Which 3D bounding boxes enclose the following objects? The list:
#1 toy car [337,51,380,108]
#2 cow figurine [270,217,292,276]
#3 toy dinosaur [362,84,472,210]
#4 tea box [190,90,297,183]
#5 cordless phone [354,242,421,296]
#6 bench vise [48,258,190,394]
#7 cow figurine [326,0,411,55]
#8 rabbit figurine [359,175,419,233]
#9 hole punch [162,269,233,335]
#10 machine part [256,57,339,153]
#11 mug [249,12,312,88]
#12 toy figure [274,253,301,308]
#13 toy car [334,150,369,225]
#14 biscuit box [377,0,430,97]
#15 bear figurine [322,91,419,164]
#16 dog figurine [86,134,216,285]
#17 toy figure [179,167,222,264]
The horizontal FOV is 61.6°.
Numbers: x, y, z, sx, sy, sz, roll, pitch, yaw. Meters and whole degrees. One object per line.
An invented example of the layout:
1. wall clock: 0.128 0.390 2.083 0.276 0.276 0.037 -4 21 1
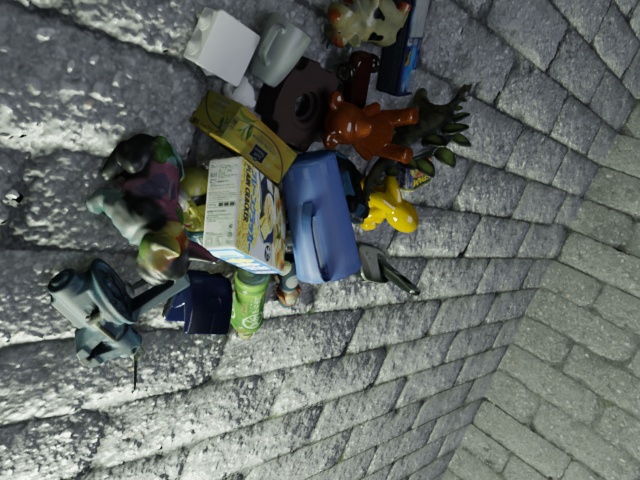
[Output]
1. toy car: 0.067 -0.290 1.102 0.089 0.053 0.202 -34 149 -32
2. cow figurine: -0.092 -0.009 1.119 0.098 0.068 0.167 7 108 -44
3. toy dinosaur: 0.216 -0.223 1.206 0.471 0.199 0.104 -42 137 -23
4. tea box: -0.129 -0.176 0.931 0.068 0.098 0.169 -57 145 -3
5. cordless phone: 0.162 0.088 1.377 0.146 0.184 0.088 16 107 -52
6. bench vise: -0.310 0.105 0.888 0.241 0.129 0.223 -31 119 -5
7. cow figurine: 0.083 -0.412 1.020 0.195 0.086 0.127 -9 120 -50
8. rabbit figurine: 0.160 -0.086 1.261 0.122 0.173 0.162 -42 145 -15
9. hole punch: -0.227 0.123 1.042 0.142 0.092 0.115 14 101 -49
10. machine part: -0.036 -0.255 1.014 0.179 0.056 0.179 -27 132 -35
11. mug: -0.074 -0.312 0.897 0.107 0.081 0.109 -59 -179 15
12. toy figure: -0.074 0.102 1.226 0.064 0.058 0.154 -1 126 -4
13. toy car: 0.037 -0.102 1.161 0.103 0.161 0.109 -20 161 24
14. biscuit box: 0.174 -0.409 1.138 0.059 0.063 0.202 -20 130 -40
15. bear figurine: 0.097 -0.220 1.050 0.195 0.132 0.120 1 98 -61
16. dog figurine: -0.235 -0.043 0.803 0.108 0.219 0.191 22 99 -56
17. toy figure: -0.207 -0.045 0.950 0.089 0.082 0.179 -57 140 -36
